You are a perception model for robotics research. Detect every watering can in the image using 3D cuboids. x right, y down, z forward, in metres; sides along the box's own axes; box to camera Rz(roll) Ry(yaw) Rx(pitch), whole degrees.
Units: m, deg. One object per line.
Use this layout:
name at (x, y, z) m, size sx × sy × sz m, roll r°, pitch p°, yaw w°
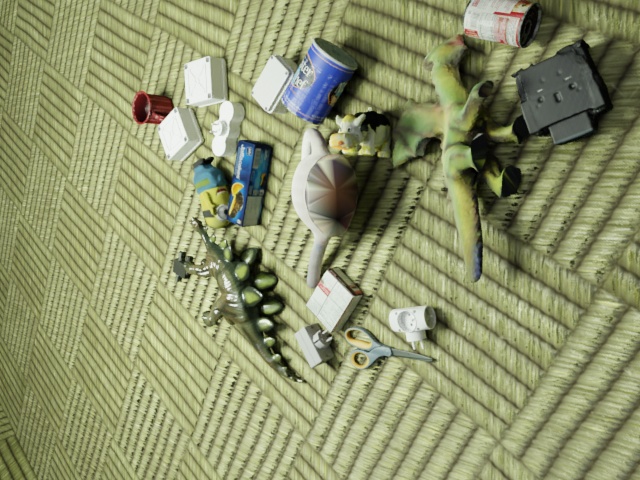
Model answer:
watering can at (0.003, -0.052, 1.040) m, size 0.225 × 0.104 × 0.345 m, roll -155°, pitch 60°, yaw -74°

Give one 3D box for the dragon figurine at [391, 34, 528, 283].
dragon figurine at (0.217, -0.153, 0.900) m, size 0.245 × 0.122 × 0.407 m, roll 23°, pitch 106°, yaw 55°
